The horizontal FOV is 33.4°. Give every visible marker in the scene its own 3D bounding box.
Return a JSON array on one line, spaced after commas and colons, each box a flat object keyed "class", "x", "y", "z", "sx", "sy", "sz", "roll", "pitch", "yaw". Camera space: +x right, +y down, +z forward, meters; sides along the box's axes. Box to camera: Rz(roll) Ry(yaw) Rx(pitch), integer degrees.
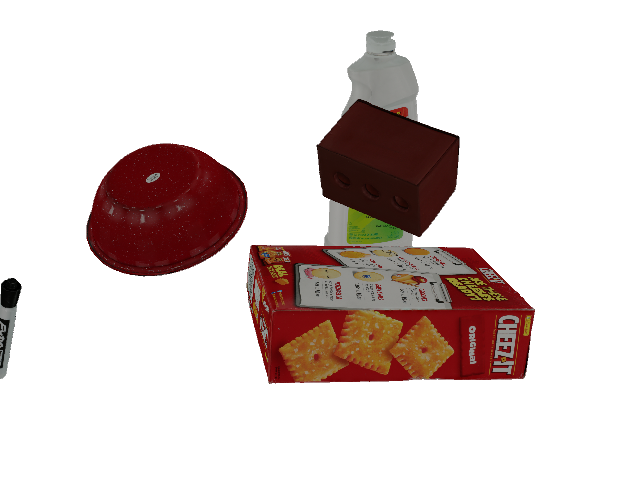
[{"class": "marker", "x": -0.309, "y": 0.086, "z": 1.042, "sx": 0.020, "sy": 0.121, "sz": 0.020, "roll": 14, "pitch": 33, "yaw": -9}]

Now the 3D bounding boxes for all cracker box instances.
[{"class": "cracker box", "x": 0.051, "y": 0.061, "z": 0.912, "sx": 0.213, "sy": 0.072, "sz": 0.164, "roll": 1, "pitch": 18, "yaw": -11}]

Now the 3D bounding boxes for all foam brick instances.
[{"class": "foam brick", "x": 0.045, "y": -0.048, "z": 0.703, "sx": 0.078, "sy": 0.051, "sz": 0.053, "roll": 23, "pitch": -34, "yaw": 24}]

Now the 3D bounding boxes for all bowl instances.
[{"class": "bowl", "x": -0.154, "y": -0.043, "z": 1.021, "sx": 0.162, "sy": 0.162, "sz": 0.055, "roll": 0, "pitch": -43, "yaw": 13}]

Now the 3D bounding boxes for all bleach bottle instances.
[{"class": "bleach bottle", "x": 0.055, "y": -0.101, "z": 1.165, "sx": 0.102, "sy": 0.251, "sz": 0.068, "roll": -4, "pitch": 25, "yaw": -8}]
